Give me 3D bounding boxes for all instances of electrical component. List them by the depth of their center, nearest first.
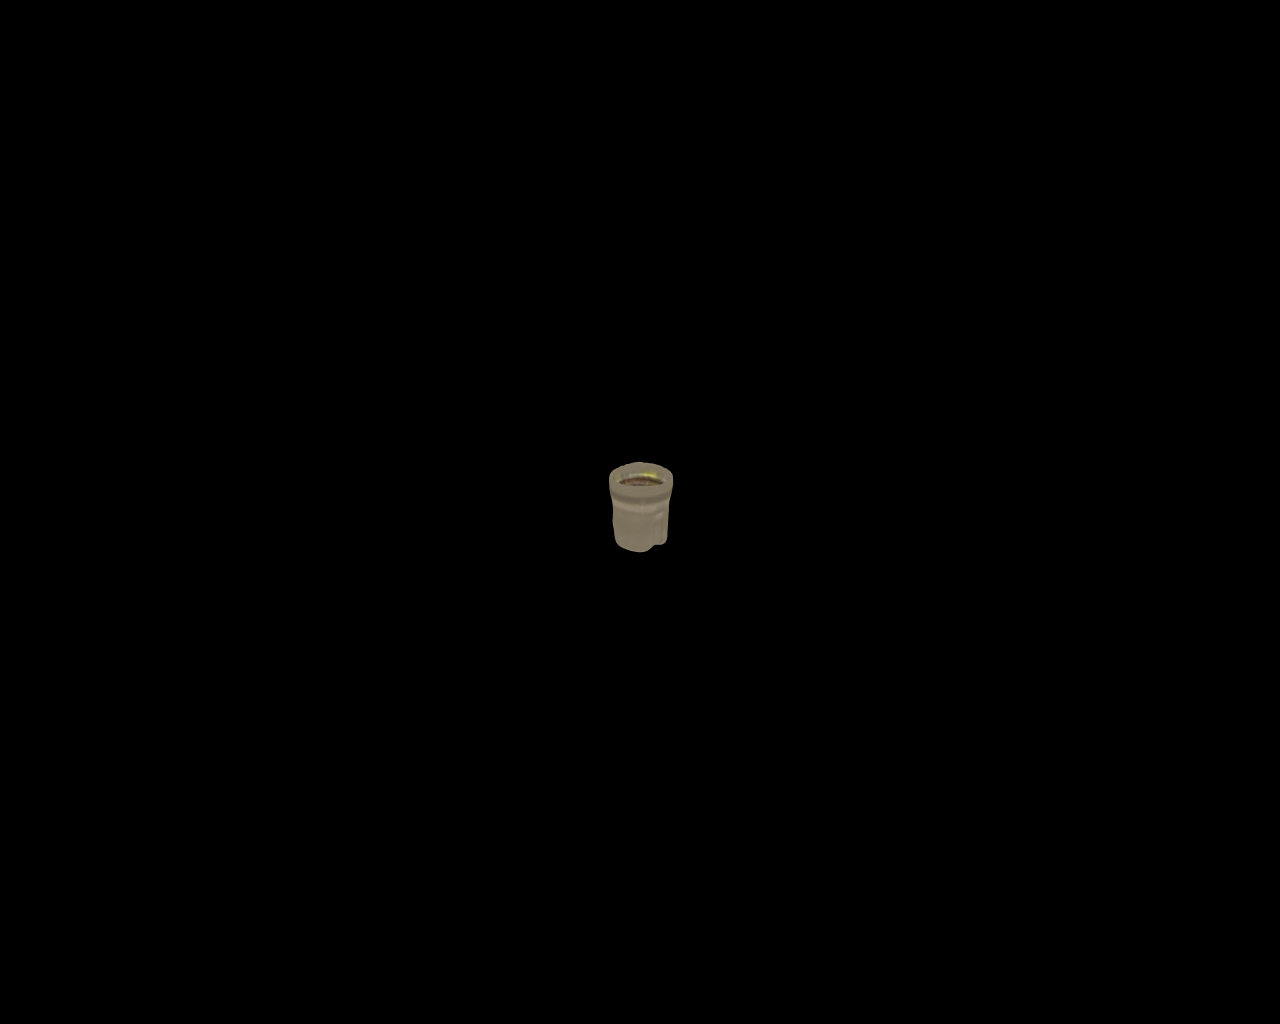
[{"bbox_3d":[0.001,-0.003,0.650,0.040,0.046,0.040,0,24,0],"label":"electrical component"}]
